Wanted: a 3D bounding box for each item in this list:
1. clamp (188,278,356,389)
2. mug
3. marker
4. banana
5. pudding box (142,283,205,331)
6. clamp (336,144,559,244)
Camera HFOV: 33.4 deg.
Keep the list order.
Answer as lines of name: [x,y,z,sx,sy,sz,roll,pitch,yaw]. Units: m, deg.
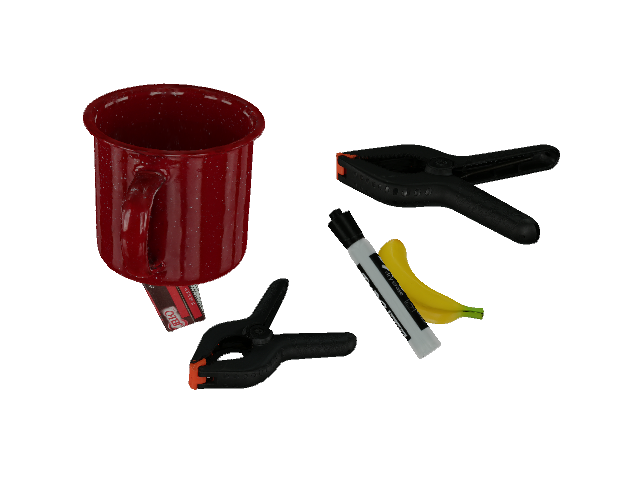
clamp: [-0.063,0.094,1.057,0.171,0.039,0.120,-15,37,-30]
mug: [-0.079,-0.023,0.556,0.093,0.081,0.117,7,29,3]
marker: [0.043,0.029,0.751,0.020,0.121,0.020,-33,-10,-7]
banana: [0.103,0.048,1.203,0.069,0.037,0.198,3,24,-28]
pudding box: [-0.130,0.004,0.868,0.039,0.113,0.090,-16,-40,-1]
clamp: [0.120,-0.061,0.998,0.210,0.036,0.164,12,33,21]
